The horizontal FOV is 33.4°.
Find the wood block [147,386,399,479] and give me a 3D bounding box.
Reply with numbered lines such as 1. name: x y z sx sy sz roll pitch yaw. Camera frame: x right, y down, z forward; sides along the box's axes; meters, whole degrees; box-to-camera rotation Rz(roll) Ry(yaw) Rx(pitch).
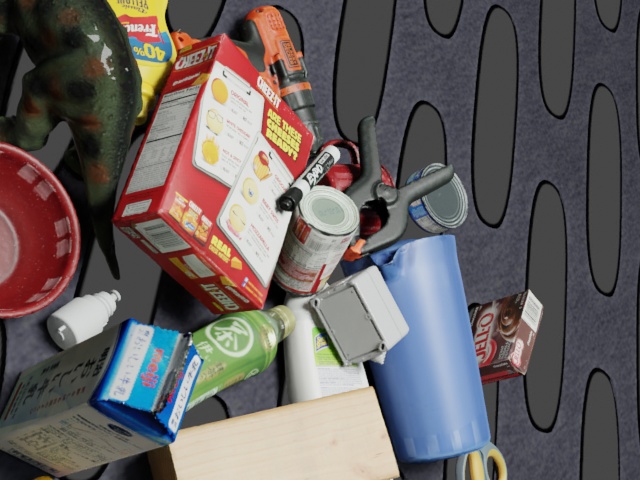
1. wood block: -0.045 0.208 0.996 0.205 0.091 0.090 -10 73 -23

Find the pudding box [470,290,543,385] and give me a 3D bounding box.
1. pudding box: 0.220 0.122 1.313 0.039 0.090 0.113 46 48 -21

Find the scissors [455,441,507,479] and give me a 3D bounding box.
1. scissors: 0.190 0.222 1.285 0.096 0.016 0.202 13 71 -43

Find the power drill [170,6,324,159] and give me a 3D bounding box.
1. power drill: -0.086 -0.167 1.182 0.187 0.057 0.184 -16 83 -46

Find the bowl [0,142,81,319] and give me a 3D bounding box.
1. bowl: -0.293 -0.004 0.932 0.161 0.055 0.162 17 63 -36

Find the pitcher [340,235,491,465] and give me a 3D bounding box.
1. pitcher: 0.116 0.121 1.206 0.149 0.145 0.243 -9 83 -31

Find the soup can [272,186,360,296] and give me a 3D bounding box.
1. soup can: -0.007 0.001 1.104 0.068 0.102 0.068 13 47 -14

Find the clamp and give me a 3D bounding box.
1. clamp: 0.077 -0.045 1.157 0.120 0.039 0.171 20 65 -2

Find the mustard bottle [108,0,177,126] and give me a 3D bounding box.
1. mustard bottle: -0.193 -0.197 1.070 0.096 0.058 0.191 6 58 -31

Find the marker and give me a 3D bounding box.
1. marker: -0.011 -0.062 1.071 0.020 0.020 0.121 53 37 -12

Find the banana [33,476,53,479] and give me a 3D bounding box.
1. banana: -0.267 0.279 0.857 0.069 0.037 0.197 33 54 -38

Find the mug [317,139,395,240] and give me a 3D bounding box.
1. mug: 0.025 -0.057 1.211 0.081 0.093 0.117 0 84 -37

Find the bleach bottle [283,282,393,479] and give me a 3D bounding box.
1. bleach bottle: 0.011 0.147 1.138 0.102 0.068 0.251 9 66 -40

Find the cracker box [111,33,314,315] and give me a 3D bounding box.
1. cracker box: -0.097 -0.061 1.024 0.164 0.072 0.213 46 46 -41

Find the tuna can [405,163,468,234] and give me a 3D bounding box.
1. tuna can: 0.147 -0.052 1.356 0.086 0.034 0.086 17 63 -36
